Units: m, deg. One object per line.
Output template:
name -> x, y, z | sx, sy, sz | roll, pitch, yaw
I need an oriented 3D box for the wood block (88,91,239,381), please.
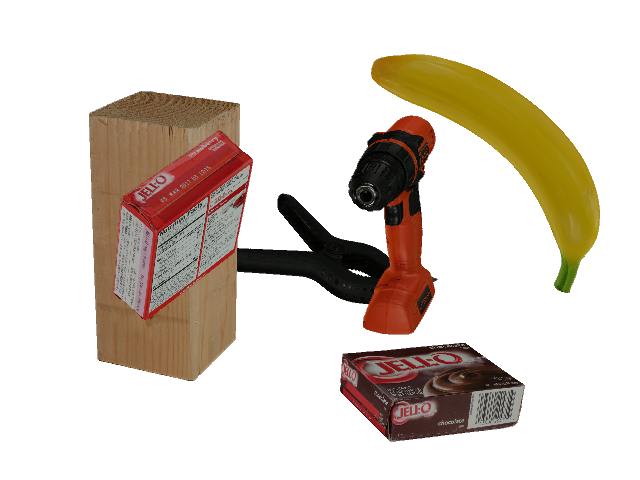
wood block -> -0.123, -0.006, 0.852 | 0.091, 0.206, 0.090 | 10, 22, 17

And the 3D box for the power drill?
power drill -> 0.070, -0.010, 1.005 | 0.057, 0.188, 0.184 | 7, 25, 19

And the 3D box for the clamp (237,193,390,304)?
clamp -> 0.003, 0.025, 1.187 | 0.210, 0.036, 0.164 | 27, 36, 18

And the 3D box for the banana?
banana -> 0.117, -0.060, 0.686 | 0.070, 0.198, 0.037 | -41, -7, 11

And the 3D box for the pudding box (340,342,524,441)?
pudding box -> 0.083, 0.113, 0.810 | 0.113, 0.039, 0.090 | -1, 17, -23

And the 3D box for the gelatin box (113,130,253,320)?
gelatin box -> -0.076, -0.008, 0.579 | 0.073, 0.030, 0.089 | -40, -20, -33
